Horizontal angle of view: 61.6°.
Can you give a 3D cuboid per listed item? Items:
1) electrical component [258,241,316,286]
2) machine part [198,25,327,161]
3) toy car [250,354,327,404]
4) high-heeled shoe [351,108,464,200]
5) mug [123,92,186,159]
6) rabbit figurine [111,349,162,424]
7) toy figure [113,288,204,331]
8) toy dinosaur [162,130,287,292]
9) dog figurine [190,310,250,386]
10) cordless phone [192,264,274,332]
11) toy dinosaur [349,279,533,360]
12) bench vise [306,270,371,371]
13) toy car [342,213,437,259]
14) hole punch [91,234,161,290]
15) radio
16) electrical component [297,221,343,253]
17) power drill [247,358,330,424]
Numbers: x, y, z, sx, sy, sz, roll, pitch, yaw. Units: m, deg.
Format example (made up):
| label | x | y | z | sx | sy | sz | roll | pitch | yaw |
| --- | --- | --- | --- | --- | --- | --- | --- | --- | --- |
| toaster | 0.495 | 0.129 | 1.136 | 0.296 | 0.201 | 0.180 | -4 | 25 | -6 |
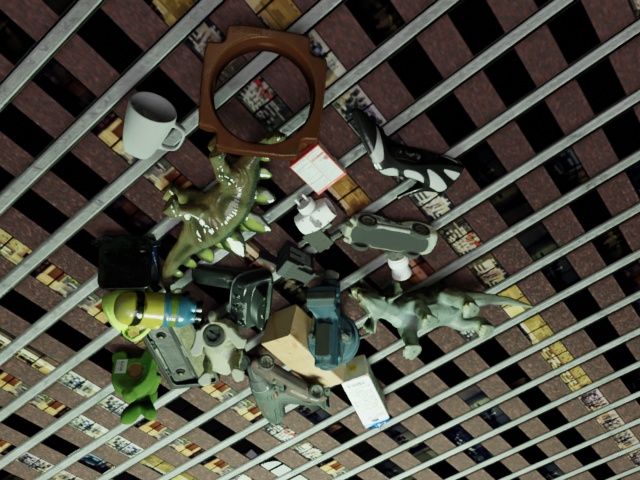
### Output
| label | x | y | z | sx | sy | sz | roll | pitch | yaw |
| --- | --- | --- | --- | --- | --- | --- | --- | --- | --- |
| electrical component | -0.069 | 0.042 | 1.149 | 0.119 | 0.075 | 0.047 | 29 | 120 | -19 |
| machine part | -0.095 | -0.239 | 0.894 | 0.201 | 0.087 | 0.200 | 6 | 93 | -6 |
| toy car | -0.077 | 0.336 | 1.276 | 0.202 | 0.053 | 0.089 | 32 | 148 | -3 |
| high-heeled shoe | 0.169 | -0.174 | 1.008 | 0.145 | 0.086 | 0.248 | -29 | 126 | 13 |
| mug | -0.303 | -0.196 | 0.969 | 0.109 | 0.081 | 0.107 | 21 | 133 | -23 |
| rabbit figurine | -0.436 | 0.369 | 1.325 | 0.121 | 0.159 | 0.170 | -9 | 141 | -8 |
| toy figure | -0.335 | 0.141 | 1.124 | 0.180 | 0.082 | 0.089 | 6 | 145 | -15 |
| toy dinosaur | -0.212 | -0.045 | 1.061 | 0.198 | 0.105 | 0.471 | 35 | 120 | -27 |
| dog figurine | -0.223 | 0.237 | 1.245 | 0.121 | 0.190 | 0.172 | 3 | 93 | -2 |
| cordless phone | -0.200 | 0.124 | 1.207 | 0.184 | 0.089 | 0.146 | 11 | 126 | 3 |
| toy dinosaur | 0.252 | 0.150 | 1.204 | 0.405 | 0.192 | 0.131 | -4 | 119 | -20 |
| bench vise | 0.030 | 0.190 | 1.219 | 0.129 | 0.223 | 0.240 | -15 | 155 | 12 |
| toy car | 0.147 | -0.010 | 1.135 | 0.202 | 0.056 | 0.073 | 9 | 130 | -8 |
| hole punch | -0.399 | 0.048 | 1.132 | 0.142 | 0.092 | 0.115 | 1 | 84 | -1 |
| radio | -0.329 | 0.253 | 1.279 | 0.131 | 0.073 | 0.229 | -11 | 125 | 4 |
| electrical component | -0.002 | -0.003 | 1.150 | 0.094 | 0.021 | 0.063 | -35 | 120 | 19 |
| power drill | -0.075 | 0.384 | 1.384 | 0.207 | 0.086 | 0.231 | -6 | 125 | -4 |
